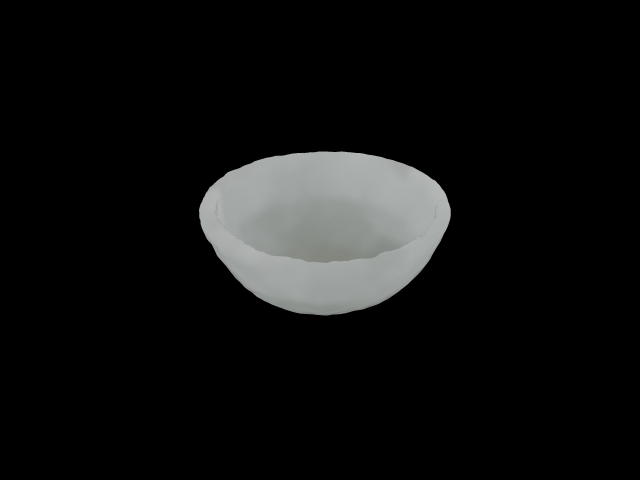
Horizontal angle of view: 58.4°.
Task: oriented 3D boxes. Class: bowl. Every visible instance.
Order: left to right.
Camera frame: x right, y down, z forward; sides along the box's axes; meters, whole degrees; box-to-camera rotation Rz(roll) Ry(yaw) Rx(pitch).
[{"bbox_3d":[0.004,0.001,0.400,0.167,0.075,0.167,0,31,0],"label":"bowl"}]
